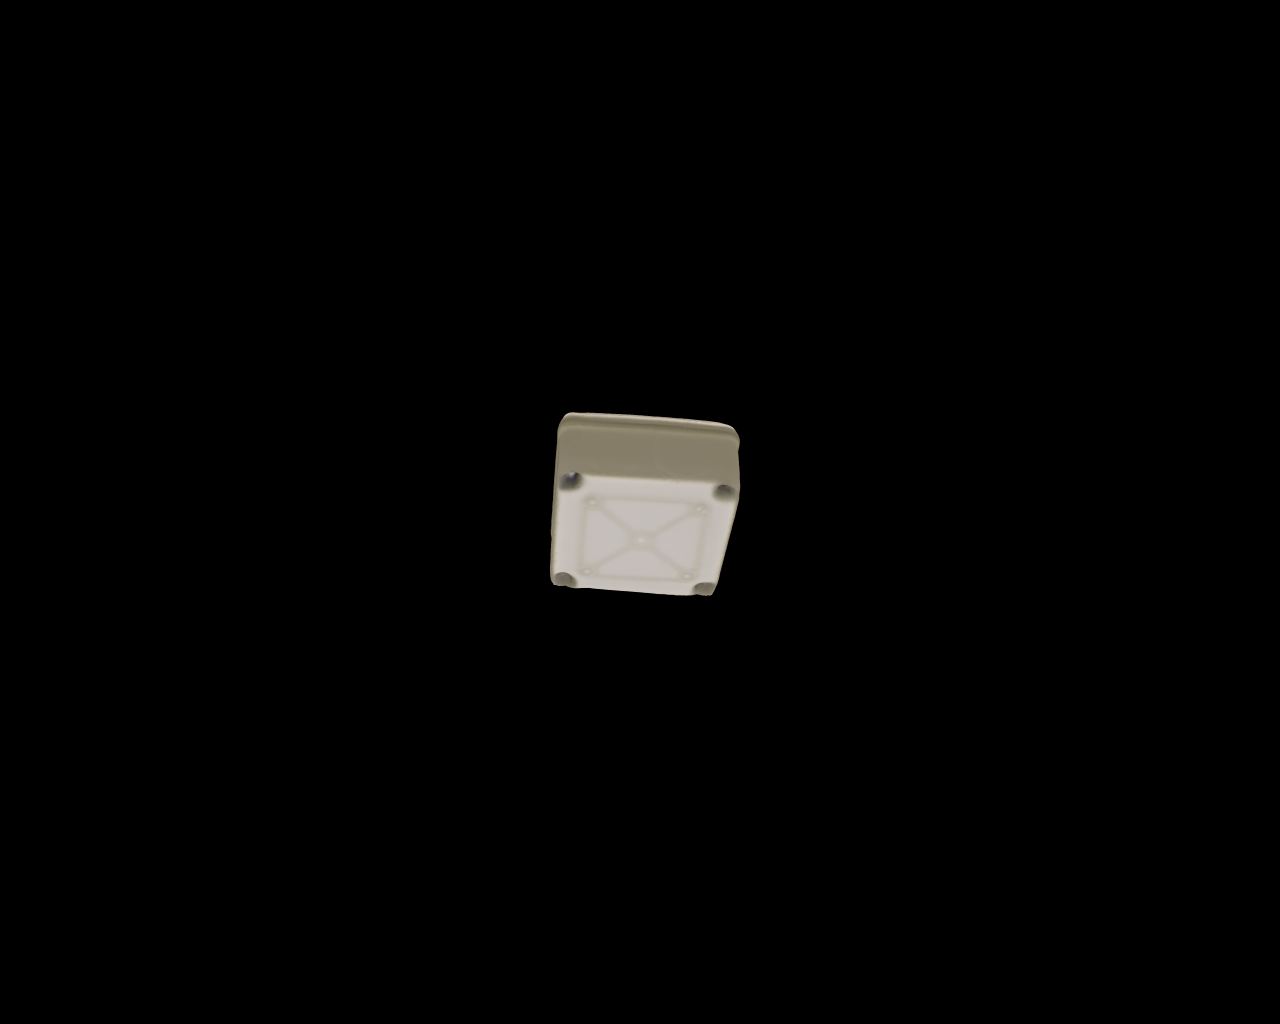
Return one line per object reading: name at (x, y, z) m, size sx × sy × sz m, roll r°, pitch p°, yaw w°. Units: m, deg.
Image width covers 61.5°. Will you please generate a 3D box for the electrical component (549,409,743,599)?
electrical component at (0.001, -0.003, 0.650) m, size 0.109 × 0.056 × 0.108 m, roll 4°, pitch -43°, yaw -4°
